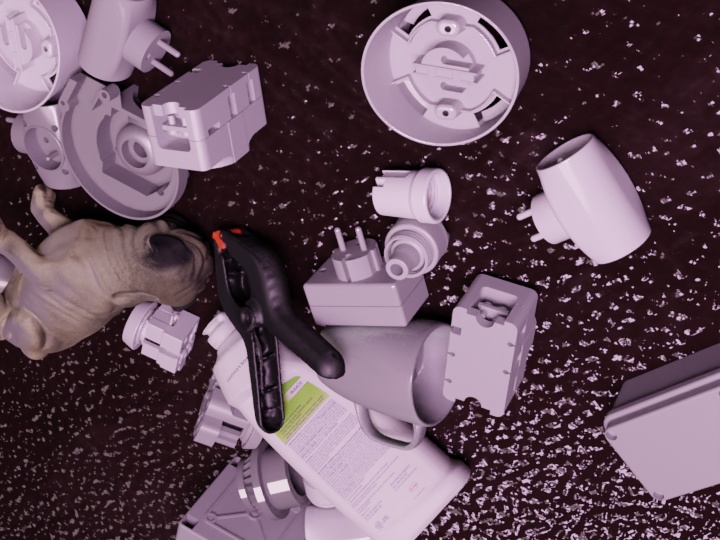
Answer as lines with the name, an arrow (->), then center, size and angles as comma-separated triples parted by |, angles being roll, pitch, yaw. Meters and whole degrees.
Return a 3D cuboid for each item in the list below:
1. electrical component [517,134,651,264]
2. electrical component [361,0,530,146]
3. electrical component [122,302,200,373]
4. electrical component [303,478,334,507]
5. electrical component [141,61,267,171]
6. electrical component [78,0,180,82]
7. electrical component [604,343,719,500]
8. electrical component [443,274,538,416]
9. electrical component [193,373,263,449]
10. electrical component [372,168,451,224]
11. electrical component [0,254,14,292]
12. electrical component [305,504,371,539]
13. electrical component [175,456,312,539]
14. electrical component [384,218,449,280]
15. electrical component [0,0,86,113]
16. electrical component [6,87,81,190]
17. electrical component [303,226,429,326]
electrical component -> 0.143, -0.041, 0.729 | 0.079, 0.043, 0.077 | -24, 106, 39
electrical component -> 0.059, -0.133, 0.702 | 0.099, 0.064, 0.099 | 15, 127, 21
electrical component -> -0.183, 0.058, 0.986 | 0.055, 0.048, 0.066 | 24, 130, 4
electrical component -> -0.031, 0.182, 0.981 | 0.045, 0.045, 0.055 | 7, 124, 26
electrical component -> -0.113, -0.112, 0.799 | 0.050, 0.089, 0.055 | 9, 125, 25
electrical component -> -0.172, -0.177, 0.820 | 0.079, 0.043, 0.077 | 34, 132, 6
electrical component -> 0.241, 0.108, 0.764 | 0.113, 0.057, 0.078 | -31, 102, 40
electrical component -> 0.099, 0.054, 0.811 | 0.050, 0.055, 0.089 | 18, 128, 19
electrical component -> -0.113, 0.128, 0.977 | 0.057, 0.078, 0.058 | 22, 132, -11
electrical component -> 0.038, -0.055, 0.785 | 0.046, 0.040, 0.040 | 7, 124, 33
electrical component -> -0.326, 0.012, 1.041 | 0.065, 0.044, 0.044 | 12, 126, 17
electrical component -> -0.006, 0.244, 1.004 | 0.077, 0.044, 0.079 | -5, 153, 7
electrical component -> -0.105, 0.249, 1.028 | 0.109, 0.108, 0.056 | 26, 128, 13
electrical component -> 0.038, -0.015, 0.795 | 0.043, 0.062, 0.043 | 12, 124, 19
electrical component -> -0.266, -0.183, 0.857 | 0.099, 0.064, 0.099 | 15, 127, 21
electrical component -> -0.270, -0.115, 0.919 | 0.079, 0.044, 0.077 | 12, 126, 24
electrical component -> 0.000, 0.000, 0.838 | 0.083, 0.047, 0.075 | -1, 119, 31
